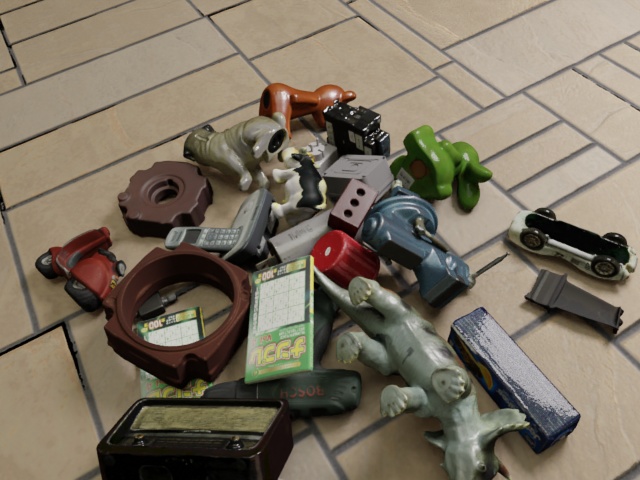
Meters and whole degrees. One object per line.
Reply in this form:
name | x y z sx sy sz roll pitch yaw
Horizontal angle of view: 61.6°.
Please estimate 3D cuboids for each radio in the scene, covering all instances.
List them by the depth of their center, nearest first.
radio | -0.160 0.267 0.697 0.230 0.073 0.131 -4 12 12

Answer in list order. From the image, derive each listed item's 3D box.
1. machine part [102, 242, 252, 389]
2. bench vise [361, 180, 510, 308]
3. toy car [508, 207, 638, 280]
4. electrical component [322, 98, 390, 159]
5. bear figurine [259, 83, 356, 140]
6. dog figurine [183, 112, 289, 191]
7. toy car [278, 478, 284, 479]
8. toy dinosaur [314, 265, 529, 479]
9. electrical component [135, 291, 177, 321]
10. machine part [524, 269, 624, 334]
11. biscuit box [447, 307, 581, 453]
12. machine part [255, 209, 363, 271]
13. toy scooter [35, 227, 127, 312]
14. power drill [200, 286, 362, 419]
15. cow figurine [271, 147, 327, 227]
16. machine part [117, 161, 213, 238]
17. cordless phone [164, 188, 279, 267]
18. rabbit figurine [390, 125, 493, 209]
machine part | -0.217 0.111 0.846 0.201 0.087 0.201 24 51 15
bench vise | 0.161 -0.013 0.879 0.223 0.128 0.241 18 37 -17
toy car | 0.419 0.006 0.894 0.202 0.056 0.073 24 52 22
electrical component | 0.075 -0.202 1.056 0.134 0.114 0.058 33 66 27
bear figurine | -0.027 -0.267 1.136 0.196 0.131 0.120 -1 9 -31
dog figurine | -0.167 -0.198 1.039 0.191 0.121 0.172 35 95 20
toy car | -0.069 0.347 0.660 0.162 0.109 0.103 -22 36 -21
toy dinosaur | 0.131 0.166 0.743 0.131 0.192 0.405 -44 47 12
electrical component | -0.294 0.103 0.920 0.094 0.021 0.063 -23 53 -12
machine part | 0.400 0.096 0.837 0.139 0.039 0.084 28 55 27
biscuit box | 0.268 0.194 0.762 0.063 0.059 0.203 -25 53 -15
machine part | -0.002 -0.003 0.933 0.243 0.079 0.079 -25 54 -13
toy scooter | -0.406 0.040 0.952 0.184 0.075 0.135 28 59 30
power drill | -0.048 0.166 0.809 0.232 0.085 0.207 3 48 10
cow figurine | -0.032 -0.111 0.976 0.098 0.068 0.167 -20 53 27
machine part | -0.298 -0.081 1.043 0.179 0.056 0.179 -3 52 3
cordless phone | -0.178 -0.024 0.970 0.184 0.088 0.146 4 53 15
rabbit figurine | 0.241 -0.140 0.987 0.170 0.121 0.159 -21 53 -37
